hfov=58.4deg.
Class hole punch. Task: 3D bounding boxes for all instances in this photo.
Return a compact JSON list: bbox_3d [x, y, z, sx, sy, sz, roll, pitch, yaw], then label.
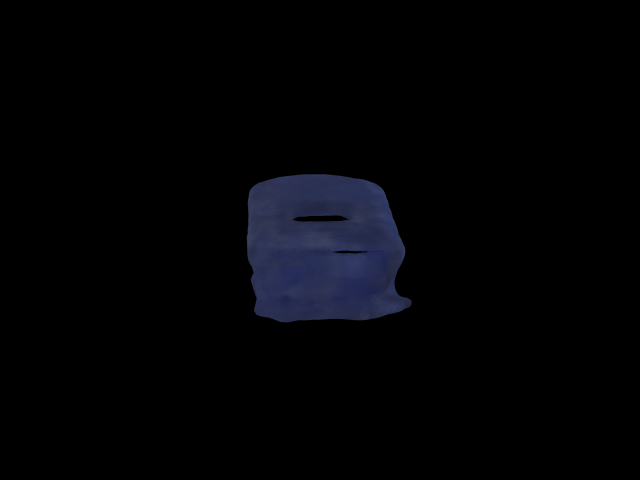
[{"bbox_3d":[0.004,0.001,0.400,0.109,0.091,0.101,-1,9,-7],"label":"hole punch"}]
